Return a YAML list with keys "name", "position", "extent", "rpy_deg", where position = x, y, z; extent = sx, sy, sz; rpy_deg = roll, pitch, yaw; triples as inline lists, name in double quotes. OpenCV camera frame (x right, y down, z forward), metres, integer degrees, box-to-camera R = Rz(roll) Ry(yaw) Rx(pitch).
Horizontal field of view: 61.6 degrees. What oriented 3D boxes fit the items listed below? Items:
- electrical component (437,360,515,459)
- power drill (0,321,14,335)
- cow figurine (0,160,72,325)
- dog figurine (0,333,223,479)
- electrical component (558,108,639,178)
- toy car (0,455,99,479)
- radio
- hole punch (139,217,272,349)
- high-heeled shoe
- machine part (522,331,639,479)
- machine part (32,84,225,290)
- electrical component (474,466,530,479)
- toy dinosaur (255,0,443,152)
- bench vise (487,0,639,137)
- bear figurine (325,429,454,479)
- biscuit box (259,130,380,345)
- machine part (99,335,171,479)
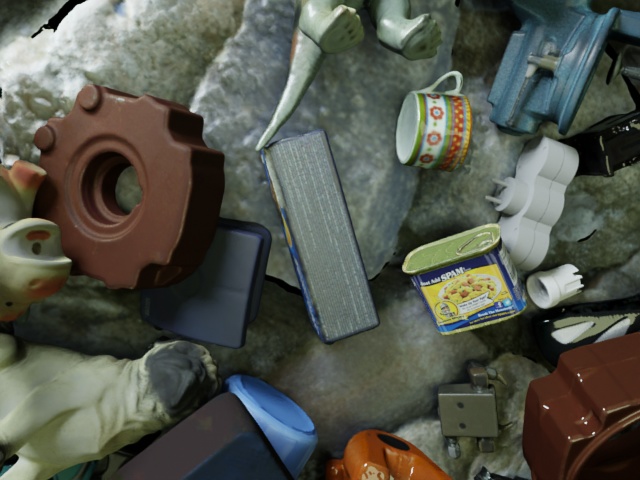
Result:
- name: "electrical component"
  position: [0.172, 0.187, 0.596]
  extent: [0.078, 0.045, 0.102]
  rpy_deg: [-11, 98, 20]
- name: "power drill"
  position: [-0.411, 0.073, 0.433]
  extent: [0.232, 0.086, 0.207]
  rpy_deg: [-31, 134, 2]
- name: "cow figurine"
  position: [-0.279, -0.011, 0.433]
  extent: [0.195, 0.085, 0.127]
  rpy_deg: [29, 101, 21]
- name: "dog figurine"
  position: [-0.200, 0.117, 0.453]
  extent: [0.172, 0.190, 0.121]
  rpy_deg: [46, 132, 22]
- name: "electrical component"
  position: [0.324, -0.109, 0.566]
  extent: [0.119, 0.075, 0.047]
  rpy_deg: [-23, 101, -9]
- name: "toy car"
  position: [-0.274, 0.207, 0.490]
  extent: [0.162, 0.109, 0.102]
  rpy_deg: [-4, 123, -2]
- name: "radio"
  position: [-0.062, 0.252, 0.427]
  extent: [0.131, 0.073, 0.229]
  rpy_deg: [-33, 108, -14]
- name: "hole punch"
  position: [-0.108, 0.033, 0.502]
  extent: [0.116, 0.092, 0.142]
  rpy_deg: [10, 100, -8]
- name: "high-heeled shoe"
  position: [0.348, 0.053, 0.589]
  extent: [0.145, 0.086, 0.248]
  rpy_deg: [39, 91, -9]
- name: "machine part"
  position: [0.325, 0.197, 0.562]
  extent: [0.201, 0.087, 0.201]
  rpy_deg: [-13, 122, -3]
- name: "machine part"
  position: [-0.167, -0.042, 0.458]
  extent: [0.180, 0.056, 0.179]
  rpy_deg: [1, 92, 20]
- name: "electrical component"
  position: [0.226, 0.337, 0.617]
  extent: [0.134, 0.058, 0.115]
  rpy_deg: [25, 95, -13]
- name: "toy dinosaur"
  position: [0.061, -0.266, 0.471]
  extent: [0.405, 0.192, 0.131]
  rpy_deg: [-36, 139, 10]
- name: "bench vise"
  position: [0.274, -0.188, 0.500]
  extent: [0.241, 0.129, 0.223]
  rpy_deg: [25, 102, 21]
- name: "bear figurine"
  position: [0.044, 0.301, 0.546]
  extent: [0.120, 0.132, 0.195]
  rpy_deg: [23, 87, -11]
- name: "biscuit box"
  position: [-0.001, -0.002, 0.528]
  extent: [0.063, 0.059, 0.202]
  rpy_deg: [-18, 100, -8]
- name: "machine part"
  position: [-0.167, 0.163, 0.519]
  extent: [0.039, 0.084, 0.139]
  rpy_deg: [20, 82, 10]
